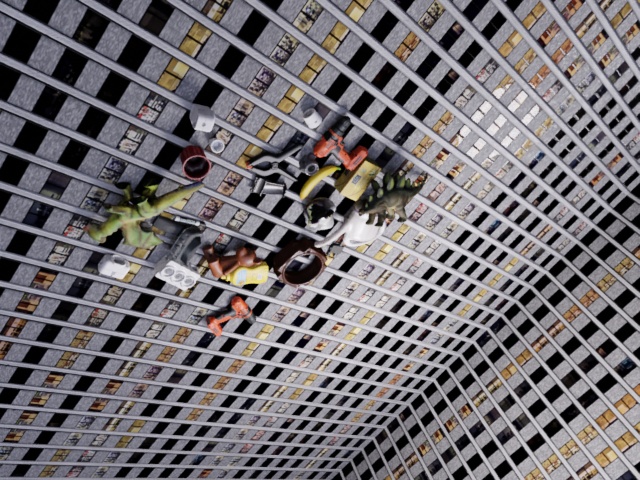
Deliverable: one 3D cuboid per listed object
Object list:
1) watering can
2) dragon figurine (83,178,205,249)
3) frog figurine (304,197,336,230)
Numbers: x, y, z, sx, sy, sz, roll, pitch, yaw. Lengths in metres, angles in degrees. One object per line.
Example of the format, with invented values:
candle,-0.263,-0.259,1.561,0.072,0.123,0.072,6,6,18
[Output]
watering can,0.148,-0.060,2.140,0.349,0.106,0.219,-7,130,-34
dragon figurine,-0.588,-0.074,1.741,0.411,0.125,0.237,-8,133,-14
frog figurine,0.006,-0.104,2.064,0.137,0.123,0.159,-48,169,5
